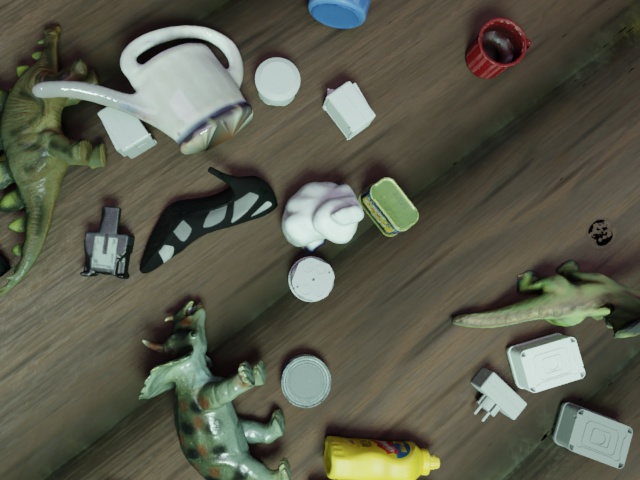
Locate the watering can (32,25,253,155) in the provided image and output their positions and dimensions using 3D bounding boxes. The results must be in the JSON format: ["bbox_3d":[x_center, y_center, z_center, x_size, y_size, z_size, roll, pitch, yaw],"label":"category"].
[{"bbox_3d":[-0.255,-0.236,0.853,0.353,0.102,0.224,-37,90,-32],"label":"watering can"}]

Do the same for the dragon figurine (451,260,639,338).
[{"bbox_3d":[0.454,0.112,0.864,0.411,0.242,0.122,-15,93,-10],"label":"dragon figurine"}]

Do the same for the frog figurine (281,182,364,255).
[{"bbox_3d":[0.003,-0.043,0.860,0.138,0.158,0.123,-27,88,-9],"label":"frog figurine"}]
